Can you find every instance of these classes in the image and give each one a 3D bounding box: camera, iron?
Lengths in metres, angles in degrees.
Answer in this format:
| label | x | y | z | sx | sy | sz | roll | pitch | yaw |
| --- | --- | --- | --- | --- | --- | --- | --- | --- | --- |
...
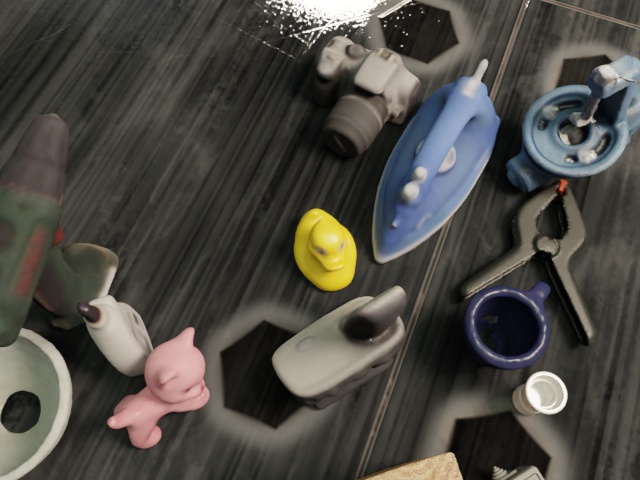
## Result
| label | x | y | z | sx | sy | sz | roll | pitch | yaw |
| --- | --- | --- | --- | --- | --- | --- | --- | --- | --- |
| camera | 0.046 | -0.191 | 0.767 | 0.143 | 0.101 | 0.137 | 29 | 70 | 11 |
| iron | 0.140 | -0.098 | 0.707 | 0.118 | 0.141 | 0.258 | 28 | 70 | 11 |

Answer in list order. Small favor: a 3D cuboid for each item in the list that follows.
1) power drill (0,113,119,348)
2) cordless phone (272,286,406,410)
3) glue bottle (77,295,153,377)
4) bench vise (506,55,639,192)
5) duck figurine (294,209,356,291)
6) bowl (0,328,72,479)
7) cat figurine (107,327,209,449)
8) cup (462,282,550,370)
| label | x | y | z | sx | sy | sz | roll | pitch | yaw |
| --- | --- | --- | --- | --- | --- | --- | --- | --- | --- |
| power drill | -0.295 | 0.010 | 0.619 | 0.075 | 0.208 | 0.230 | 11 | 67 | 4 |
| cordless phone | 0.022 | 0.103 | 0.597 | 0.148 | 0.185 | 0.094 | -34 | 71 | -14 |
| glue bottle | -0.219 | 0.093 | 0.604 | 0.037 | 0.173 | 0.078 | -22 | 69 | -9 |
| bench vise | 0.336 | -0.165 | 0.696 | 0.121 | 0.220 | 0.208 | 42 | 73 | 15 |
| duck figurine | 0.006 | 0.002 | 0.693 | 0.077 | 0.086 | 0.104 | -17 | 68 | -7 |
| bowl | -0.341 | 0.183 | 0.618 | 0.167 | 0.075 | 0.167 | 0 | 67 | -1 |
| cat figurine | -0.169 | 0.157 | 0.608 | 0.128 | 0.118 | 0.067 | -39 | 73 | -15 |
| cup | 0.208 | 0.099 | 0.651 | 0.118 | 0.095 | 0.091 | -42 | 73 | -16 |
